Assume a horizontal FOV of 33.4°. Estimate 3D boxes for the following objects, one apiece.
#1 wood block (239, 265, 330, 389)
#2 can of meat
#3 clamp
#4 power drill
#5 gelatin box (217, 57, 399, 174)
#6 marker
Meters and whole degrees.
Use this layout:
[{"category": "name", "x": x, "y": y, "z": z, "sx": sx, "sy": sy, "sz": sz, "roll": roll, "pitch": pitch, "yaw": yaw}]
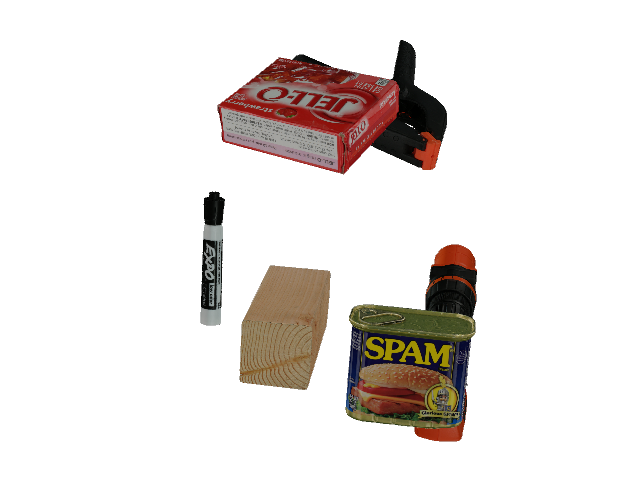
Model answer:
[{"category": "wood block", "x": -0.044, "y": 0.112, "z": 1.433, "sx": 0.091, "sy": 0.090, "sz": 0.206, "roll": 6, "pitch": 19, "yaw": 5}, {"category": "can of meat", "x": 0.071, "y": 0.103, "z": 0.872, "sx": 0.102, "sy": 0.084, "sz": 0.057, "roll": 6, "pitch": 14, "yaw": 6}, {"category": "clamp", "x": 0.046, "y": -0.119, "z": 0.911, "sx": 0.120, "sy": 0.039, "sz": 0.171, "roll": -11, "pitch": 40, "yaw": -10}, {"category": "power drill", "x": 0.135, "y": 0.117, "z": 1.140, "sx": 0.057, "sy": 0.188, "sz": 0.184, "roll": 8, "pitch": 25, "yaw": 9}, {"category": "gelatin box", "x": -0.006, "y": -0.080, "z": 0.658, "sx": 0.089, "sy": 0.030, "sz": 0.073, "roll": 16, "pitch": 40, "yaw": 25}, {"category": "marker", "x": -0.097, "y": 0.016, "z": 0.956, "sx": 0.020, "sy": 0.121, "sz": 0.020, "roll": 3, "pitch": 13, "yaw": -1}]
